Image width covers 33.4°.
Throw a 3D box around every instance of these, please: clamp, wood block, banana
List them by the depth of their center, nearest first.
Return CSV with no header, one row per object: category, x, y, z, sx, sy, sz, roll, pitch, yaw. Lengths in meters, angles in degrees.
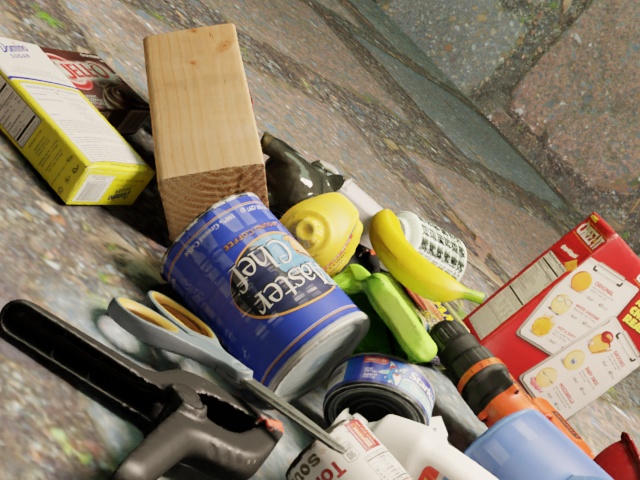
clamp,-0.091,0.117,0.668,0.209,0.036,0.165,29,13,-43
wood block,-0.105,-0.097,0.970,0.091,0.090,0.206,85,-7,-46
banana,0.093,0.017,1.139,0.069,0.037,0.198,14,22,-36
clamp,0.022,0.023,1.150,0.171,0.039,0.120,13,32,-51

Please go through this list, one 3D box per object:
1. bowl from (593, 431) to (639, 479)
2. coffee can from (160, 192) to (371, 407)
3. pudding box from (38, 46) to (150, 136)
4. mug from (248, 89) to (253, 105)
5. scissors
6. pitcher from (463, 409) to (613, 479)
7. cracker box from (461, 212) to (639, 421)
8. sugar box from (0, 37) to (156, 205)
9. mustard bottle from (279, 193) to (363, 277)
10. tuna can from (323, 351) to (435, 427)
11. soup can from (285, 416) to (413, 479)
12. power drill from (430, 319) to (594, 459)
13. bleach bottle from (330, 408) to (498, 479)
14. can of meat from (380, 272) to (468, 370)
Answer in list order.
bowl,0.289,0.270,1.029,0.162,0.055,0.162,-13,90,-84
coffee can,-0.044,0.046,0.841,0.140,0.103,0.102,47,18,19
pudding box,-0.224,-0.141,1.018,0.090,0.039,0.113,44,17,13
mug,-0.127,-0.145,1.132,0.081,0.093,0.117,-66,146,-67
scissors,-0.075,0.087,0.739,0.202,0.016,0.096,35,12,40
pitcher,0.218,0.249,0.855,0.243,0.149,0.144,47,17,28
cracker box,0.275,0.097,1.184,0.164,0.214,0.072,44,12,-27
sugar box,-0.229,-0.102,0.905,0.176,0.048,0.093,44,17,19
mustard bottle,-0.006,0.002,0.959,0.058,0.096,0.191,47,-1,7
tuna can,0.046,0.129,0.837,0.086,0.086,0.033,37,40,-15
soup can,0.033,0.181,0.737,0.102,0.069,0.068,48,18,21
power drill,0.196,0.172,1.081,0.187,0.057,0.184,37,14,-50
bleach bottle,0.104,0.219,0.782,0.251,0.103,0.068,37,13,15
can of meat,0.099,0.085,1.141,0.083,0.057,0.102,18,28,-47
